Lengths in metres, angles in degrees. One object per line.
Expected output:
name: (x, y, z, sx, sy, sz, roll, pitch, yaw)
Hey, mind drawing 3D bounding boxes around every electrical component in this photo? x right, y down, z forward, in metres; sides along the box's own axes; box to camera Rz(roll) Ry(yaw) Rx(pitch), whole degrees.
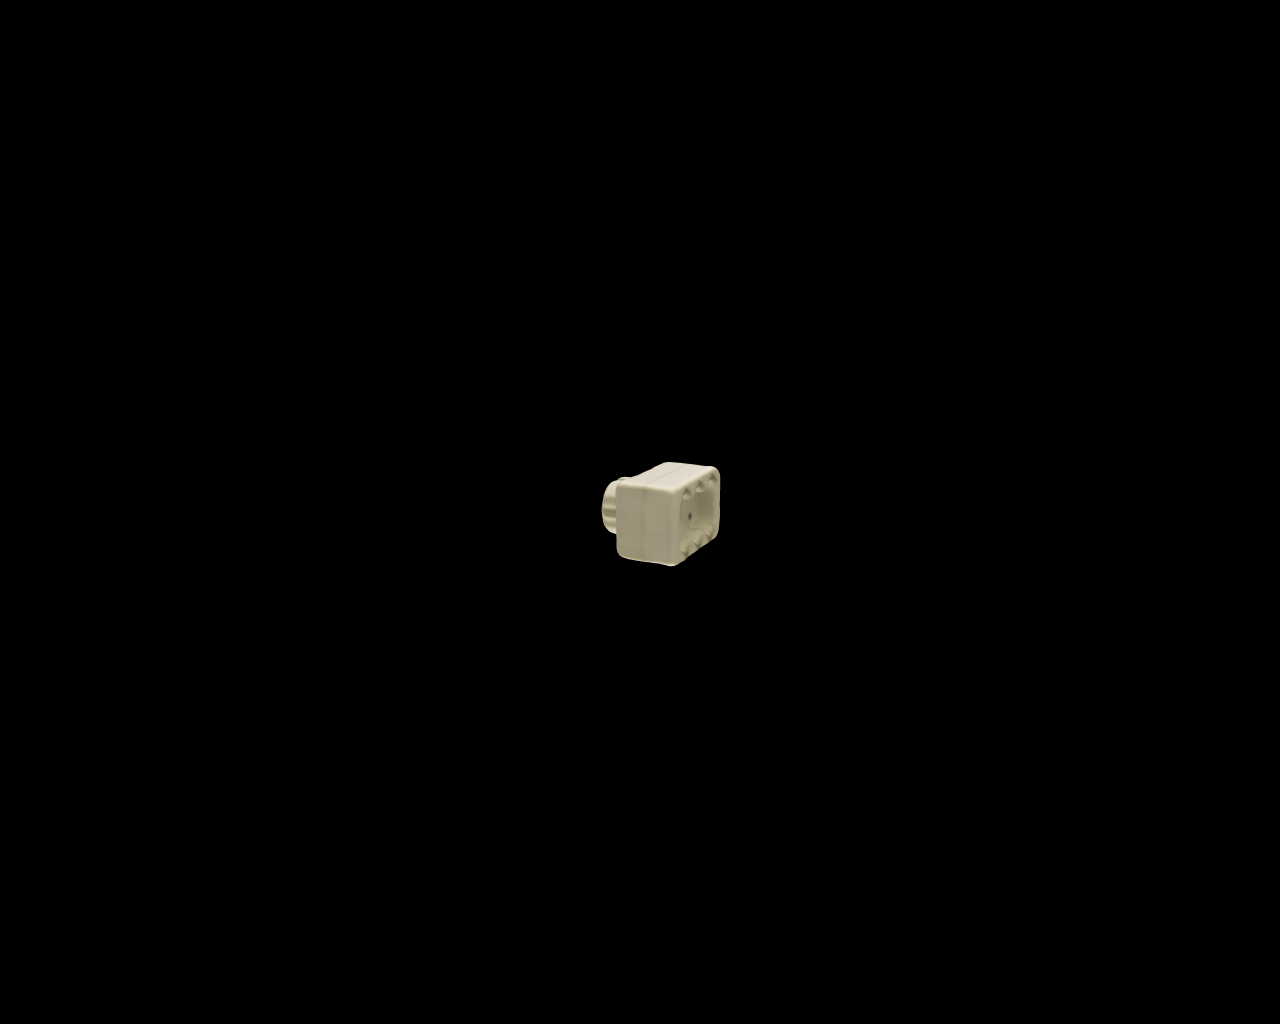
electrical component: (0.001, -0.003, 0.650, 0.077, 0.047, 0.066, 8, 18, 27)
